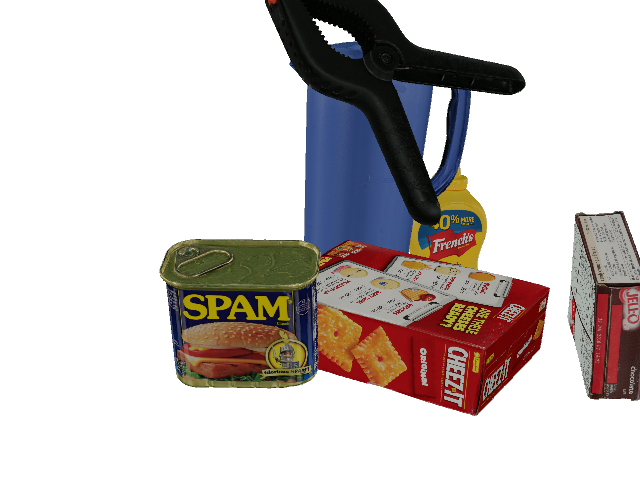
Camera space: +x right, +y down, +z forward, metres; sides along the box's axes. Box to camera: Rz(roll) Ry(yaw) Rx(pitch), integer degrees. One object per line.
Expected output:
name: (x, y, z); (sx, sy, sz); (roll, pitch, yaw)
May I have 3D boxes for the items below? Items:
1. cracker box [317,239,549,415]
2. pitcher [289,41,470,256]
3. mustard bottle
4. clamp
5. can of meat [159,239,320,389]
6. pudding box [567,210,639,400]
cracker box: (0.075, 0.072, 0.960); (0.214, 0.072, 0.163); (14, 23, 27)
pitcher: (0.055, -0.080, 1.097); (0.149, 0.243, 0.144); (11, 14, 32)
mustard bottle: (0.148, -0.002, 1.261); (0.096, 0.192, 0.058); (-1, 15, -11)
clamp: (0.042, -0.117, 0.791); (0.210, 0.164, 0.036); (32, -31, -8)
can of meat: (-0.050, 0.049, 0.704); (0.102, 0.084, 0.057); (1, 29, 4)
pudding box: (0.198, 0.042, 0.737); (0.039, 0.090, 0.113); (-1, 27, 4)
